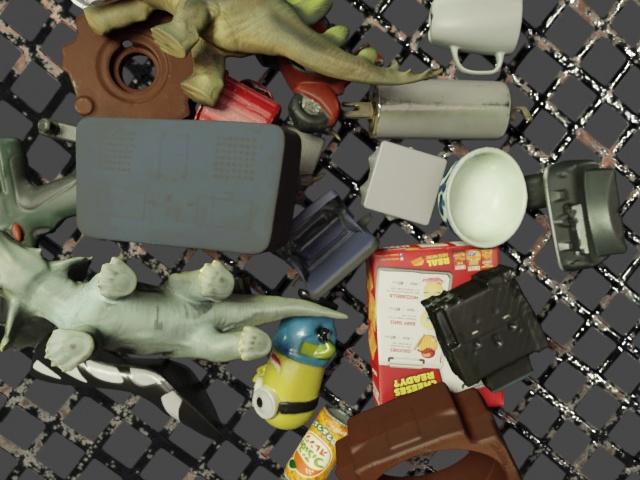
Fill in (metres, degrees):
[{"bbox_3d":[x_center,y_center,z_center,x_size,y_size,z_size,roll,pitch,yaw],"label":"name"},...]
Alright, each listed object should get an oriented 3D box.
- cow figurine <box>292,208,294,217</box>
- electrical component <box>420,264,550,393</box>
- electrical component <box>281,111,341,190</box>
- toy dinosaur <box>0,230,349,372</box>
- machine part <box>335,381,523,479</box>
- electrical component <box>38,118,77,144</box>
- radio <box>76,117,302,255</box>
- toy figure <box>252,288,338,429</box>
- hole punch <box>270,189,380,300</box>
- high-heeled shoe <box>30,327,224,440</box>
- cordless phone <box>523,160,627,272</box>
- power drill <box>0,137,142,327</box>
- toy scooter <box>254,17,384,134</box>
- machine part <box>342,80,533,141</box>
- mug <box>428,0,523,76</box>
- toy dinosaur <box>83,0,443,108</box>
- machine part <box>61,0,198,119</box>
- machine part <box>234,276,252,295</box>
[{"bbox_3d":[-0.123,-0.066,0.649,0.195,0.127,0.085,22,96,-3],"label":"cow figurine"},{"bbox_3d":[0.202,0.111,0.648,0.115,0.058,0.134,-27,97,0],"label":"electrical component"},{"bbox_3d":[-0.022,-0.117,0.693,0.078,0.045,0.102,26,92,-7],"label":"electrical component"},{"bbox_3d":[-0.186,0.083,0.613,0.405,0.192,0.131,14,81,-28],"label":"toy dinosaur"},{"bbox_3d":[0.134,0.281,0.672,0.201,0.087,0.201,-25,120,9],"label":"machine part"},{"bbox_3d":[-0.298,-0.127,0.648,0.063,0.094,0.021,13,91,-4],"label":"electrical component"},{"bbox_3d":[-0.140,-0.058,0.567,0.230,0.073,0.131,5,94,14],"label":"radio"},{"bbox_3d":[-0.026,0.157,0.696,0.089,0.082,0.180,24,90,-4],"label":"toy figure"},{"bbox_3d":[-0.001,-0.002,0.666,0.142,0.116,0.092,-44,102,2],"label":"hole punch"},{"bbox_3d":[-0.249,0.198,0.686,0.145,0.086,0.248,-41,91,3],"label":"high-heeled shoe"},{"bbox_3d":[0.293,-0.025,0.715,0.184,0.089,0.146,-10,95,8],"label":"cordless phone"},{"bbox_3d":[-0.328,-0.018,0.669,0.207,0.086,0.231,-8,95,3],"label":"power drill"},{"bbox_3d":[-0.002,-0.228,0.662,0.135,0.075,0.184,-28,79,-6],"label":"toy scooter"},{"bbox_3d":[0.149,-0.166,0.686,0.243,0.079,0.079,-1,94,-4],"label":"machine part"},{"bbox_3d":[0.193,-0.265,0.685,0.107,0.081,0.109,4,99,6],"label":"mug"},{"bbox_3d":[-0.101,-0.255,0.583,0.472,0.105,0.198,34,75,6],"label":"toy dinosaur"},{"bbox_3d":[-0.226,-0.210,0.667,0.179,0.056,0.179,0,93,-5],"label":"machine part"},{"bbox_3d":[-0.151,0.097,0.704,0.139,0.039,0.084,-13,100,-4],"label":"machine part"}]
